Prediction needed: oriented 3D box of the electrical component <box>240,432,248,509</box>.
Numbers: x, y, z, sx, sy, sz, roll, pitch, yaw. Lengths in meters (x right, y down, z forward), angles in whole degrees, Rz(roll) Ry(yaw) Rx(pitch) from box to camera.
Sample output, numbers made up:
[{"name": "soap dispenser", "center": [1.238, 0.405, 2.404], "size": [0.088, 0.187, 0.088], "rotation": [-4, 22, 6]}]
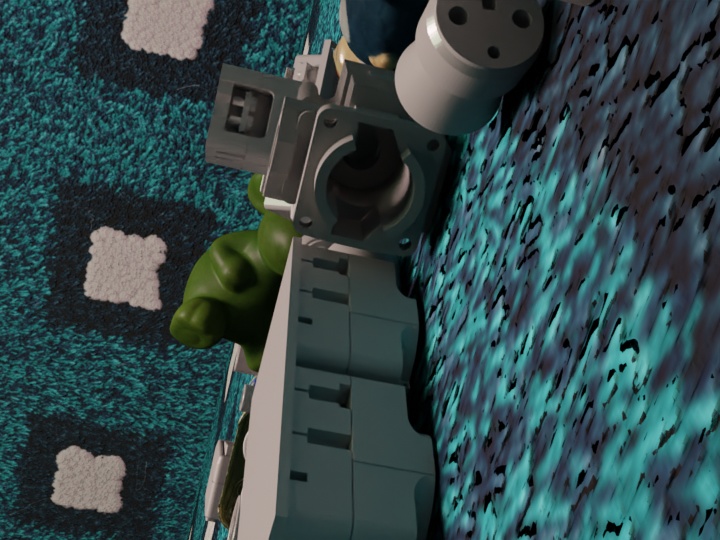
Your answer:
[{"name": "electrical component", "center": [-0.041, 0.117, 0.635], "size": [0.057, 0.058, 0.078], "rotation": [-97, 20, -59]}]

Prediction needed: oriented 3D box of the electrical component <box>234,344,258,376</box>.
[{"name": "electrical component", "center": [-0.086, 0.071, 1.024], "size": [0.078, 0.057, 0.058], "rotation": [-92, 16, -61]}]

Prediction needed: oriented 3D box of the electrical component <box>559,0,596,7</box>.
[{"name": "electrical component", "center": [0.040, -0.121, 0.351], "size": [0.079, 0.077, 0.043], "rotation": [-92, 17, -64]}]

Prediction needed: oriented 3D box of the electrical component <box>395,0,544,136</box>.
[{"name": "electrical component", "center": [0.041, -0.082, 0.407], "size": [0.055, 0.045, 0.045], "rotation": [125, 156, -70]}]

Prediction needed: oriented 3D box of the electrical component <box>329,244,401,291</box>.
[{"name": "electrical component", "center": [0.000, 0.000, 0.576], "size": [0.062, 0.043, 0.043], "rotation": [-89, 14, -59]}]

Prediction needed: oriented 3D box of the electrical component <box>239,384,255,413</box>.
[{"name": "electrical component", "center": [-0.046, 0.088, 0.692], "size": [0.048, 0.062, 0.048], "rotation": [-168, 90, -82]}]

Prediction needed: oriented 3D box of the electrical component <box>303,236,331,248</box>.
[{"name": "electrical component", "center": [-0.027, -0.006, 0.790], "size": [0.078, 0.040, 0.040], "rotation": [-124, 47, -79]}]

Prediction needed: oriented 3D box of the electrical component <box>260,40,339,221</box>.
[{"name": "electrical component", "center": [-0.025, -0.095, 0.785], "size": [0.079, 0.063, 0.121], "rotation": [23, -104, -56]}]

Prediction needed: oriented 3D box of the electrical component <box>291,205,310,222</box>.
[{"name": "electrical component", "center": [-0.008, -0.062, 0.671], "size": [0.095, 0.059, 0.053], "rotation": [-96, 20, -66]}]

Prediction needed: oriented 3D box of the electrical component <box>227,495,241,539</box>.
[{"name": "electrical component", "center": [-0.066, 0.186, 0.738], "size": [0.055, 0.047, 0.055], "rotation": [-167, 90, -83]}]

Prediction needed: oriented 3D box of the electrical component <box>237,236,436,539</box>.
[{"name": "electrical component", "center": [-0.015, 0.082, 0.477], "size": [0.186, 0.060, 0.105], "rotation": [-92, 16, -57]}]

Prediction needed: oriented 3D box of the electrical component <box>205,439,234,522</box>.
[{"name": "electrical component", "center": [-0.094, 0.175, 0.905], "size": [0.096, 0.062, 0.061], "rotation": [-173, 95, -82]}]

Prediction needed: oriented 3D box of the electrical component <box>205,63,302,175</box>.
[{"name": "electrical component", "center": [-0.062, -0.089, 0.661], "size": [0.089, 0.056, 0.050], "rotation": [172, 110, -82]}]
